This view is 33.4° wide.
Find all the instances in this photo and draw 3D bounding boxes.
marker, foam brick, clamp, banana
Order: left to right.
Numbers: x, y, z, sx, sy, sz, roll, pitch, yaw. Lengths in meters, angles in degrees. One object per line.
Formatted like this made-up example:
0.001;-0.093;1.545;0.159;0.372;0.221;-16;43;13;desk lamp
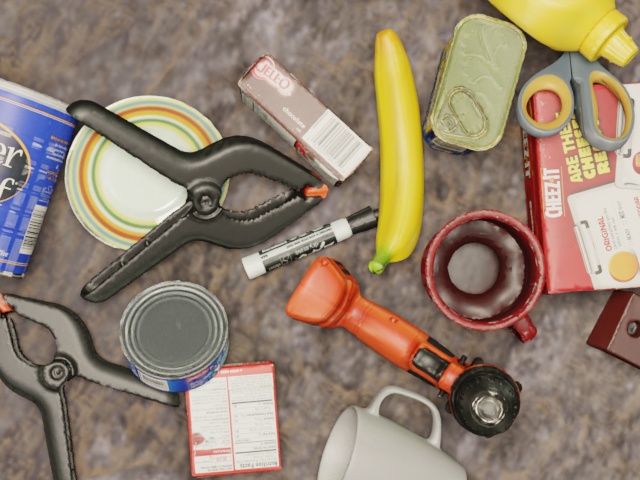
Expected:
-0.198;0.106;0.866;0.120;0.039;0.171;-32;91;-14;clamp
-0.099;-0.044;0.846;0.209;0.036;0.164;-11;114;-11;clamp
-0.006;0.001;0.881;0.121;0.020;0.020;-23;90;-2;marker
0.063;-0.067;0.860;0.037;0.069;0.198;-2;81;14;banana
0.269;0.081;0.871;0.078;0.051;0.053;26;89;-1;foam brick

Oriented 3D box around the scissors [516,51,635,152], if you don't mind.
0.187;-0.150;0.840;0.096;0.016;0.202;-9;58;-5;scissors

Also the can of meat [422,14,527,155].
0.119;-0.119;0.852;0.057;0.084;0.102;15;89;-2;can of meat

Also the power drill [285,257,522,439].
0.066;0.084;0.810;0.188;0.184;0.057;34;89;8;power drill

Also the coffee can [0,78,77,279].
-0.257;-0.052;0.832;0.103;0.103;0.140;19;89;-2;coffee can

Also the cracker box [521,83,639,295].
0.277;-0.044;0.863;0.213;0.072;0.164;-4;88;-1;cracker box

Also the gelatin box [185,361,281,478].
-0.071;0.146;0.872;0.073;0.030;0.089;-4;89;-3;gelatin box

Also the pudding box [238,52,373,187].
-0.013;-0.093;0.846;0.113;0.090;0.039;44;89;-1;pudding box

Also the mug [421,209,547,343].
0.133;0.033;0.853;0.093;0.081;0.117;-40;91;-2;mug

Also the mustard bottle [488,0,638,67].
0.164;-0.200;0.815;0.192;0.096;0.058;45;133;13;mustard bottle

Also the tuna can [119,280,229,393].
-0.115;0.077;0.852;0.086;0.034;0.086;0;60;-1;tuna can
